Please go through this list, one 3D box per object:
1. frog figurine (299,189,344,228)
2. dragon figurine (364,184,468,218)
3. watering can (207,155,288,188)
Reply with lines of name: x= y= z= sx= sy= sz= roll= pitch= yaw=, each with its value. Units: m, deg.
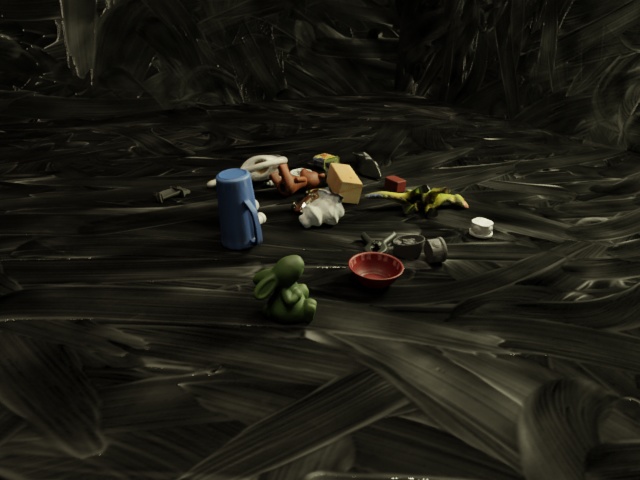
frog figurine: x=0.006 y=-0.093 z=1.852 sx=0.138 sy=0.120 sz=0.161 roll=29 pitch=71 yaw=21
dragon figurine: x=0.387 y=-0.168 z=2.050 sx=0.410 sy=0.121 sz=0.244 roll=8 pitch=9 yaw=8
watering can: x=-0.287 y=-0.289 z=2.164 sx=0.346 sy=0.104 sz=0.226 roll=-16 pitch=4 yaw=17
